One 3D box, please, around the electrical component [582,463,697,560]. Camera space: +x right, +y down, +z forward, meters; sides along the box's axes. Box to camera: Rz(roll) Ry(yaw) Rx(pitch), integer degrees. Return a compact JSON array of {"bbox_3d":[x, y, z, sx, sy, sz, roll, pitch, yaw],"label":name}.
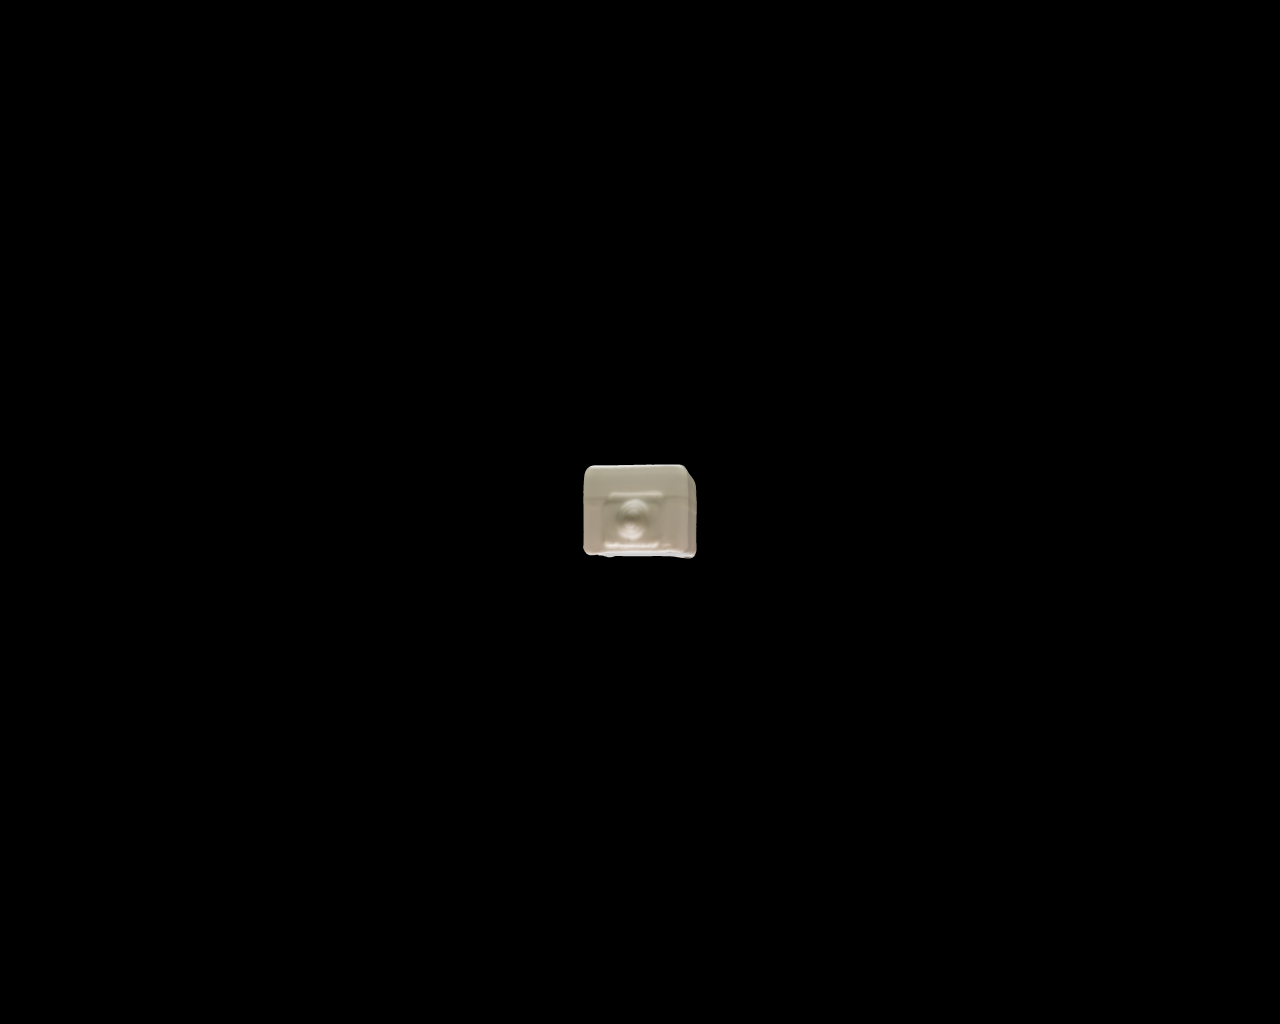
[{"bbox_3d":[0.001,-0.003,0.650,0.062,0.061,0.096,-1,-4,7],"label":"electrical component"}]
